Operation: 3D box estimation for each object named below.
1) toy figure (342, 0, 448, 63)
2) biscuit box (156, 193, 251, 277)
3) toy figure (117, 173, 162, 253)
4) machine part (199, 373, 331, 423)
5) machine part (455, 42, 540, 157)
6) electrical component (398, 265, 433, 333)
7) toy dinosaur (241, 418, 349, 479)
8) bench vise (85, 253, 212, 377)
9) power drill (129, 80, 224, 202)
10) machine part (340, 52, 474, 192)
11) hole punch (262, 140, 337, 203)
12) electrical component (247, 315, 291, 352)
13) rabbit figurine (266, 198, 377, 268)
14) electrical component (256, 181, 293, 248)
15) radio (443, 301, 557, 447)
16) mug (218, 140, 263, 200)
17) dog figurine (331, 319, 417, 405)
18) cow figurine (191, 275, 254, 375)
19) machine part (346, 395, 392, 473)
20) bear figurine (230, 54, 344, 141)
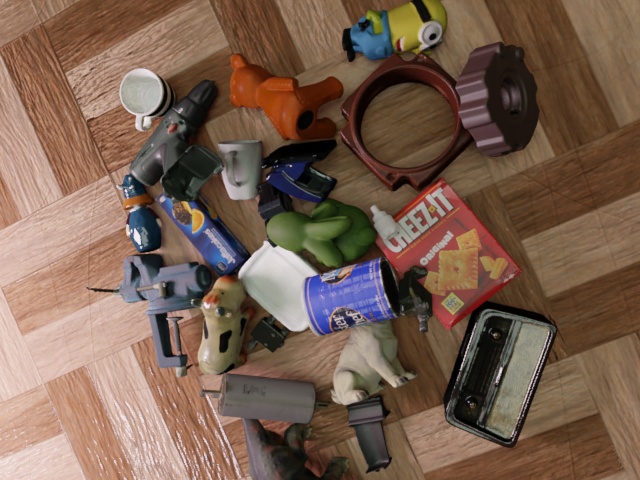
[{"bbox_3d":[0.129,-0.363,0.928,0.180,0.082,0.089,-6,95,13],"label":"toy figure"},{"bbox_3d":[-0.219,-0.021,1.021,0.063,0.059,0.202,-42,86,10],"label":"biscuit box"},{"bbox_3d":[-0.351,-0.053,1.044,0.058,0.064,0.154,-20,85,48],"label":"toy figure"},{"bbox_3d":[-0.098,0.289,0.983,0.243,0.079,0.079,11,96,-15],"label":"machine part"},{"bbox_3d":[0.291,-0.225,0.864,0.056,0.179,0.179,-2,94,49],"label":"machine part"},{"bbox_3d":[0.160,0.090,0.877,0.078,0.102,0.045,43,124,-16],"label":"electrical component"},{"bbox_3d":[-0.044,0.427,0.955,0.405,0.192,0.131,33,97,5],"label":"toy dinosaur"},{"bbox_3d":[-0.299,0.140,1.019,0.224,0.129,0.240,-10,87,12],"label":"bench vise"},{"bbox_3d":[-0.243,-0.173,0.960,0.232,0.086,0.207,-46,48,7],"label":"power drill"},{"bbox_3d":[0.149,-0.200,0.922,0.201,0.087,0.201,-44,82,6],"label":"machine part"},{"bbox_3d":[-0.030,-0.122,0.952,0.116,0.142,0.092,1,117,18],"label":"hole punch"},{"bbox_3d":[-0.097,0.183,1.033,0.063,0.021,0.094,40,99,5],"label":"electrical component"},{"bbox_3d":[-0.002,-0.003,0.909,0.170,0.159,0.121,1,103,-31],"label":"rabbit figurine"},{"bbox_3d":[-0.077,-0.046,0.960,0.048,0.074,0.119,-23,45,11],"label":"electrical component"},{"bbox_3d":[0.307,0.227,0.939,0.131,0.073,0.229,18,96,8],"label":"radio"},{"bbox_3d":[-0.144,-0.125,0.983,0.081,0.109,0.107,-3,108,5],"label":"mug"},{"bbox_3d":[0.069,0.186,0.976,0.172,0.121,0.190,-24,76,6],"label":"dog figurine"},{"bbox_3d":[-0.180,0.155,0.978,0.086,0.127,0.194,18,107,19],"label":"cow figurine"},{"bbox_3d":[0.098,0.362,1.004,0.084,0.039,0.138,-12,90,5],"label":"machine part"},{"bbox_3d":[-0.071,-0.258,0.967,0.196,0.132,0.120,41,139,34],"label":"bear figurine"}]
